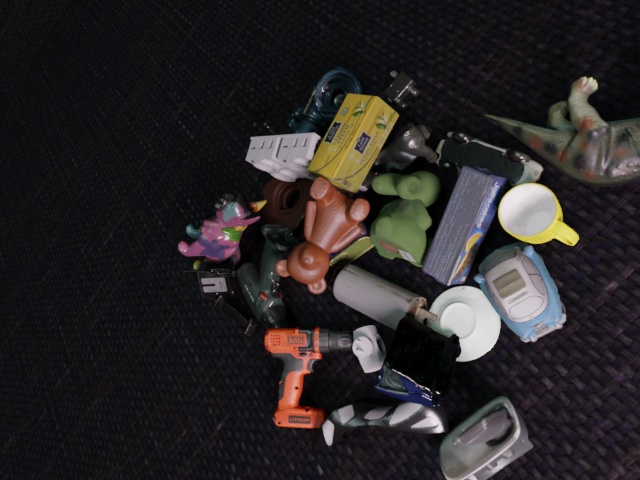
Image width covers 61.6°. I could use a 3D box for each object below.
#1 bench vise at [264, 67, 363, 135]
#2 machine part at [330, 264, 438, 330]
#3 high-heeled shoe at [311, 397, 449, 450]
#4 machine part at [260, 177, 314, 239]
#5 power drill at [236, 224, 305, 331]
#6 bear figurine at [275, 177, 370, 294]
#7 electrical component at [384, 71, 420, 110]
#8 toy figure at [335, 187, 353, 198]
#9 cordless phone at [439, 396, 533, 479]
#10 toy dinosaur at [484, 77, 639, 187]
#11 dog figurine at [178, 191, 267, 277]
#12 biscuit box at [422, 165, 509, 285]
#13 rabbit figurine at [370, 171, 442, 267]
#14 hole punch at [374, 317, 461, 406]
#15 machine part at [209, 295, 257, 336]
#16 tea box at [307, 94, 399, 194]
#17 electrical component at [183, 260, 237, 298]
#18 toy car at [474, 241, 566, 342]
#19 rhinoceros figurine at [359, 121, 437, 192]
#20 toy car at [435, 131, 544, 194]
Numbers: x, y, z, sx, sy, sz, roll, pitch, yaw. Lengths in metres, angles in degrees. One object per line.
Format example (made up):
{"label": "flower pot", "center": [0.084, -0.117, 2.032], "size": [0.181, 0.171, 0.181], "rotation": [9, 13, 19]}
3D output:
{"label": "bench vise", "center": [0.024, -0.275, 1.149], "size": [0.223, 0.128, 0.241], "rotation": [-49, 31, -11]}
{"label": "machine part", "center": [0.109, 0.109, 0.996], "size": [0.244, 0.079, 0.079], "rotation": [23, 89, 38]}
{"label": "high-heeled shoe", "center": [0.102, 0.331, 0.929], "size": [0.248, 0.086, 0.145], "rotation": [-48, 61, 16]}
{"label": "machine part", "center": [-0.059, -0.090, 1.202], "size": [0.179, 0.056, 0.179], "rotation": [-14, 67, 34]}
{"label": "power drill", "center": [-0.091, 0.084, 1.131], "size": [0.232, 0.086, 0.207], "rotation": [44, 130, 43]}
{"label": "bear figurine", "center": [-0.001, -0.002, 1.005], "size": [0.120, 0.132, 0.196], "rotation": [32, 85, 6]}
{"label": "electrical component", "center": [0.167, -0.317, 1.131], "size": [0.063, 0.021, 0.094], "rotation": [-46, 54, 16]}
{"label": "toy figure", "center": [0.042, -0.120, 1.137], "size": [0.064, 0.057, 0.154], "rotation": [-17, 71, 38]}
{"label": "cordless phone", "center": [0.221, 0.298, 0.780], "size": [0.146, 0.184, 0.089], "rotation": [-44, 58, 17]}
{"label": "toy dinosaur", "center": [0.449, -0.146, 0.810], "size": [0.405, 0.131, 0.192], "rotation": [-7, 71, 42]}
{"label": "dog figurine", "center": [-0.201, -0.009, 1.215], "size": [0.219, 0.191, 0.108], "rotation": [-26, 23, 23]}
{"label": "biscuit box", "center": [0.246, -0.025, 0.915], "size": [0.063, 0.059, 0.202], "rotation": [34, 114, 39]}
{"label": "rabbit figurine", "center": [0.157, -0.061, 0.988], "size": [0.121, 0.159, 0.170], "rotation": [11, 66, 48]}
{"label": "hole punch", "center": [0.158, 0.207, 0.884], "size": [0.116, 0.142, 0.092], "rotation": [28, 137, 5]}
{"label": "machine part", "center": [-0.197, 0.164, 1.215], "size": [0.139, 0.084, 0.039], "rotation": [34, 73, 31]}
{"label": "tea box", "center": [0.060, -0.181, 1.000], "size": [0.098, 0.068, 0.169], "rotation": [26, 89, 53]}
{"label": "electrical component", "center": [-0.247, 0.086, 1.189], "size": [0.119, 0.074, 0.048], "rotation": [0, 29, 2]}
{"label": "toy car", "center": [0.307, 0.075, 0.845], "size": [0.109, 0.103, 0.162], "rotation": [-34, 56, 25]}
{"label": "rhinoceros figurine", "center": [0.136, -0.152, 1.040], "size": [0.190, 0.112, 0.073], "rotation": [-36, 59, 46]}
{"label": "toy car", "center": [0.293, -0.136, 0.956], "size": [0.202, 0.056, 0.073], "rotation": [31, 101, 40]}
